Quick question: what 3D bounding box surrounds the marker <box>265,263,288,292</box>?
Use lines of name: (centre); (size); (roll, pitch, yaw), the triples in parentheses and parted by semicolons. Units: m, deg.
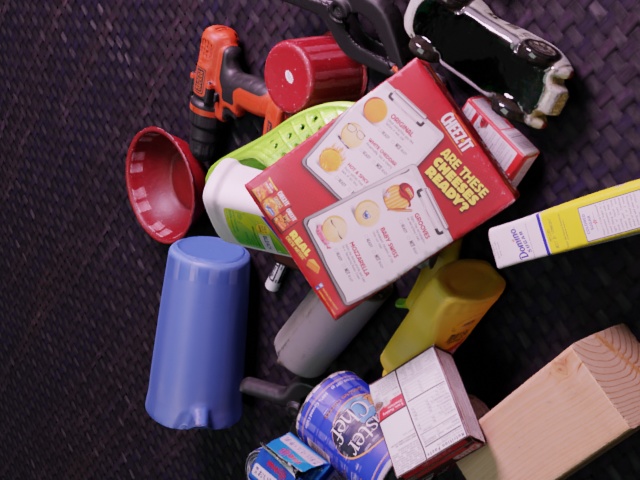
marker: (-0.041, 0.017, 1.337); (0.020, 0.020, 0.121); (48, 133, 28)

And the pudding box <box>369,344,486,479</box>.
pudding box: (0.105, 0.174, 1.063); (0.090, 0.039, 0.113); (-35, 50, 21)

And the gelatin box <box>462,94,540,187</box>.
gelatin box: (0.167, -0.089, 1.065); (0.089, 0.030, 0.073); (51, 135, 25)

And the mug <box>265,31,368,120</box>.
mug: (-0.010, -0.175, 1.198); (0.093, 0.081, 0.117); (40, 129, 33)

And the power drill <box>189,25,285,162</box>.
power drill: (-0.096, -0.150, 1.320); (0.188, 0.057, 0.184); (36, 129, 35)

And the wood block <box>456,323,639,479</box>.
wood block: (0.228, 0.178, 1.029); (0.091, 0.090, 0.206); (58, 136, 20)

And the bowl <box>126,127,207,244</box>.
bowl: (-0.200, -0.077, 1.459); (0.162, 0.055, 0.162); (17, 113, 45)

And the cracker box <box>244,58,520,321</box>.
cracker box: (0.060, -0.048, 1.040); (0.214, 0.072, 0.164); (-35, 87, 17)

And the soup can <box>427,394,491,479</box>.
soup can: (0.132, 0.209, 1.135); (0.069, 0.102, 0.068); (17, 113, 45)

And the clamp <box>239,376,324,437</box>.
clamp: (-0.031, 0.205, 1.356); (0.120, 0.039, 0.172); (48, 134, -4)

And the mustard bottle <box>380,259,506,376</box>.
mustard bottle: (0.115, 0.104, 1.128); (0.058, 0.096, 0.192); (50, 133, 24)

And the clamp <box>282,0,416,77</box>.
clamp: (0.028, -0.257, 1.115); (0.210, 0.036, 0.165); (44, 147, 6)

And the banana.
banana: (0.121, 0.008, 1.138); (0.070, 0.037, 0.198); (35, 125, 34)

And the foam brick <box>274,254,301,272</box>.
foam brick: (-0.008, 0.002, 1.252); (0.053, 0.078, 0.051); (19, 114, 42)

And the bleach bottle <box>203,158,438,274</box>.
bleach bottle: (0.004, -0.016, 1.139); (0.251, 0.068, 0.102); (14, 147, 24)

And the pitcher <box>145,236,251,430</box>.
pitcher: (-0.160, 0.119, 1.431); (0.149, 0.144, 0.243); (20, 112, 30)

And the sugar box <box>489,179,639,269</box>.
sugar box: (0.245, -0.019, 0.950); (0.177, 0.093, 0.048); (-16, 88, 49)

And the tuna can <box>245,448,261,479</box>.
tuna can: (-0.062, 0.318, 1.437); (0.086, 0.033, 0.086); (17, 113, 45)

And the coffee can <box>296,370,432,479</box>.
coffee can: (0.055, 0.230, 1.227); (0.140, 0.102, 0.103); (35, 125, 37)
